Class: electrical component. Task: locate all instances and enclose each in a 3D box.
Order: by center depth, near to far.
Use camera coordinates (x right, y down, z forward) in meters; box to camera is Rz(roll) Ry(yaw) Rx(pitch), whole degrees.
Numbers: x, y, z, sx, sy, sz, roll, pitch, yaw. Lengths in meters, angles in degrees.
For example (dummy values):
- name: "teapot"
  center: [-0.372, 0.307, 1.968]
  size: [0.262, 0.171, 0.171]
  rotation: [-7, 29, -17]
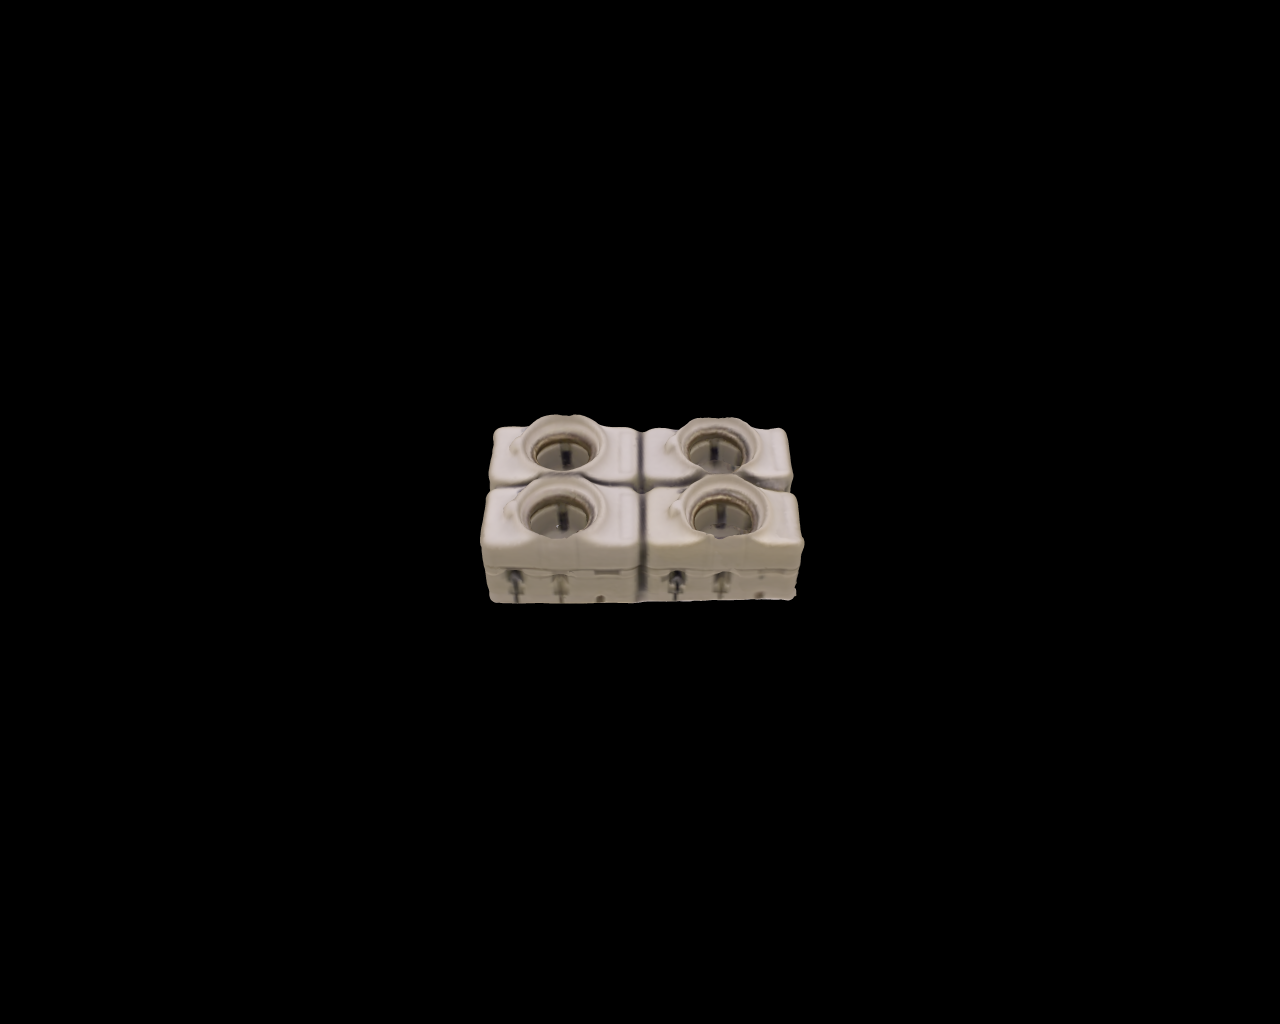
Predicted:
- name: "electrical component"
  center: [0.001, -0.003, 0.650]
  size: [0.186, 0.105, 0.060]
  rotation: [0, -43, 0]
